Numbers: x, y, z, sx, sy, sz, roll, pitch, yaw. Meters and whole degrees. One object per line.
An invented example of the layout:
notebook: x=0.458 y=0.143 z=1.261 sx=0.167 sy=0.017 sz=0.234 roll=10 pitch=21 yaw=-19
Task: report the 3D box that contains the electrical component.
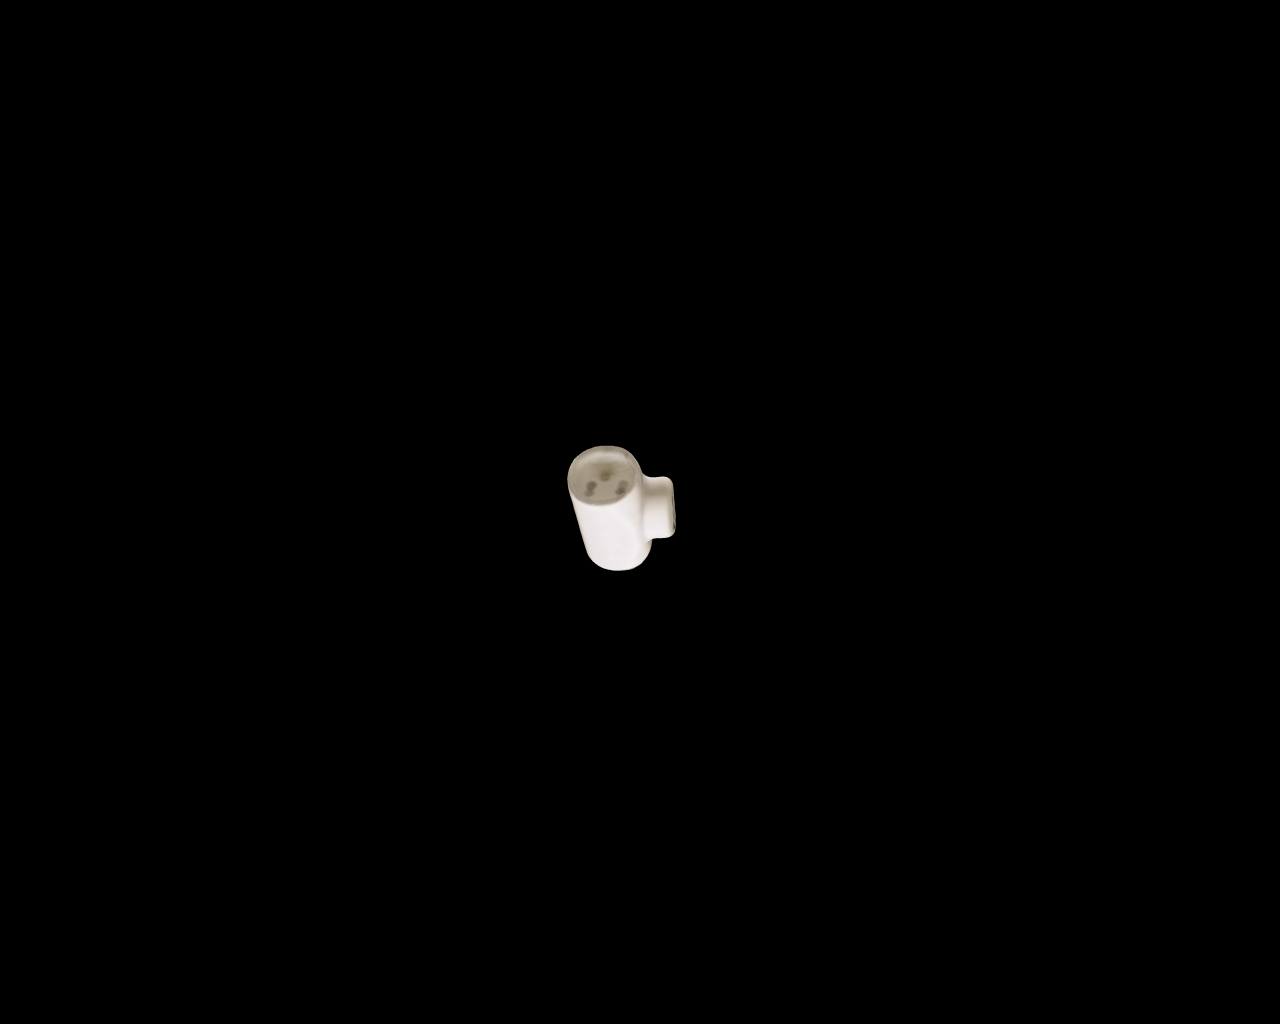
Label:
electrical component: x=0.001 y=-0.003 z=0.650 sx=0.079 sy=0.044 sz=0.077 roll=-3 pitch=-33 yaw=5
